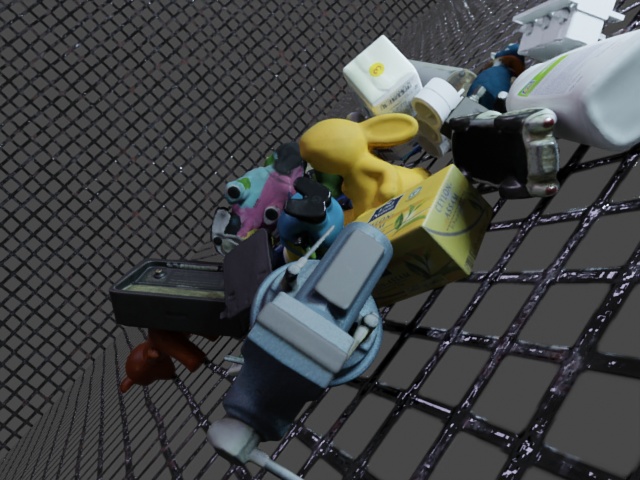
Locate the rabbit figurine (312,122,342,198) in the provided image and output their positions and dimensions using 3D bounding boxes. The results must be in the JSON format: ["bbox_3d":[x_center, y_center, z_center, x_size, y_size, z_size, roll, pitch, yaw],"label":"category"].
[{"bbox_3d":[0.017,-0.111,0.983,0.159,0.121,0.170,-173,103,-87],"label":"rabbit figurine"}]

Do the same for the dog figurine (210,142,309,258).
[{"bbox_3d":[-0.093,-0.074,0.953,0.191,0.108,0.219,-63,-2,32],"label":"dog figurine"}]

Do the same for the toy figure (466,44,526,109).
[{"bbox_3d":[0.249,-0.224,0.747,0.154,0.064,0.057,-49,-25,-37],"label":"toy figure"}]

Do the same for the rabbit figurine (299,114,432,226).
[{"bbox_3d":[0.058,-0.089,0.674,0.162,0.173,0.122,-49,8,5],"label":"rabbit figurine"}]

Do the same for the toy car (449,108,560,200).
[{"bbox_3d":[0.172,-0.086,0.514,0.056,0.073,0.202,-9,13,-4],"label":"toy car"}]

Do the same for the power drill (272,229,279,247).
[{"bbox_3d":[-0.086,-0.004,1.055,0.207,0.086,0.232,-41,24,38],"label":"power drill"}]

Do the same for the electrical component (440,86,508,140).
[{"bbox_3d":[0.195,-0.141,0.649,0.102,0.078,0.045,-44,-12,-18],"label":"electrical component"}]

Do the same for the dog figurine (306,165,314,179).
[{"bbox_3d":[0.016,-0.151,1.204,0.172,0.121,0.191,-52,28,-15],"label":"dog figurine"}]

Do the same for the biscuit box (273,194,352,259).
[{"bbox_3d":[-0.002,-0.003,0.836,0.203,0.059,0.063,-35,16,38],"label":"biscuit box"}]

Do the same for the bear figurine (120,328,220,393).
[{"bbox_3d":[-0.281,0.213,0.985,0.195,0.132,0.120,-59,3,32],"label":"bear figurine"}]

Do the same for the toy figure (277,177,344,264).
[{"bbox_3d":[-0.006,-0.002,0.662,0.082,0.089,0.180,-42,-18,-18],"label":"toy figure"}]

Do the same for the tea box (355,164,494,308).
[{"bbox_3d":[0.079,0.007,0.541,0.169,0.068,0.098,-32,19,47],"label":"tea box"}]

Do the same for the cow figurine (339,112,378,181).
[{"bbox_3d":[0.062,-0.107,0.840,0.068,0.167,0.098,-17,53,12],"label":"cow figurine"}]

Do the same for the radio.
[{"bbox_3d":[-0.220,0.092,0.910,0.230,0.073,0.131,5,26,10],"label":"radio"}]

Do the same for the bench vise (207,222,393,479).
[{"bbox_3d":[-0.018,0.102,0.462,0.240,0.129,0.223,115,177,-57],"label":"bench vise"}]

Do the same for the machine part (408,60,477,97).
[{"bbox_3d":[0.179,-0.248,0.880,0.079,0.079,0.243,-46,34,-3],"label":"machine part"}]

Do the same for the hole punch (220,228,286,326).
[{"bbox_3d":[-0.078,0.062,0.791,0.142,0.092,0.116,-30,49,32],"label":"hole punch"}]
